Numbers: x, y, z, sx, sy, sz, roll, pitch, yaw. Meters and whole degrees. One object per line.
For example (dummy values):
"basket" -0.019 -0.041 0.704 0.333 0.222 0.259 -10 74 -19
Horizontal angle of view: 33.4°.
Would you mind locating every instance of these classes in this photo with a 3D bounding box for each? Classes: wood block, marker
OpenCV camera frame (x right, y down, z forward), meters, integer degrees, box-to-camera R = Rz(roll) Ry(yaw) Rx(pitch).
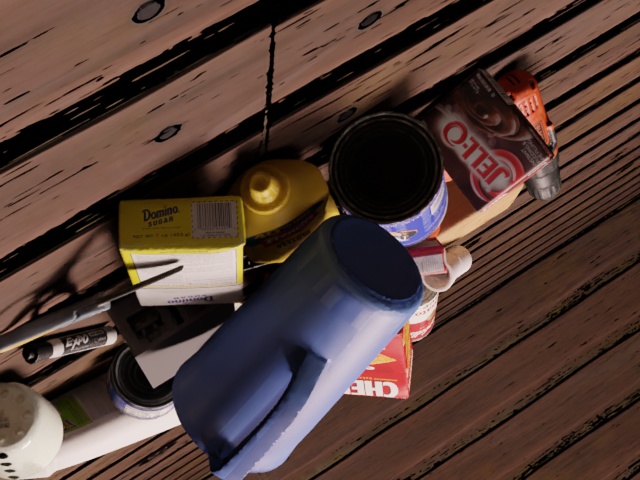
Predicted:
"wood block" 0.122 -0.034 1.248 0.206 0.091 0.090 -31 167 -12
"marker" -0.234 0.098 0.997 0.020 0.020 0.121 -39 167 23

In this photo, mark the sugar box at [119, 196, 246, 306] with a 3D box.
"sugar box" -0.107 0.012 0.860 0.093 0.048 0.176 -1 166 -6

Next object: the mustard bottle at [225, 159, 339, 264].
"mustard bottle" -0.037 -0.028 0.929 0.096 0.058 0.191 -25 168 1

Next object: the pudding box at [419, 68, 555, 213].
"pudding box" 0.159 -0.097 1.043 0.090 0.113 0.039 -40 170 24

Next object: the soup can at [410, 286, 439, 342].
"soup can" 0.110 0.074 1.312 0.068 0.068 0.102 -31 154 -15

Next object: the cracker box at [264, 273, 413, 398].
"cracker box" 0.025 0.120 1.268 0.164 0.072 0.213 4 152 9

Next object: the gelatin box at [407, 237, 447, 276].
"gelatin box" 0.089 0.020 1.095 0.073 0.030 0.089 -8 -174 1

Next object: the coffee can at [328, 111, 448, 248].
"coffee can" 0.067 -0.052 1.000 0.103 0.103 0.140 -34 168 2

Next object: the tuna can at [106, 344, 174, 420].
"tuna can" -0.188 0.150 1.164 0.086 0.086 0.034 -27 164 -30

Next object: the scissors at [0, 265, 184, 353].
"scissors" -0.177 0.050 0.862 0.202 0.016 0.096 -22 -179 18

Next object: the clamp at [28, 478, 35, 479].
"clamp" -0.300 0.222 1.267 0.210 0.036 0.164 -36 167 -3

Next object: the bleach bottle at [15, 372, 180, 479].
"bleach bottle" -0.259 0.199 1.186 0.250 0.103 0.068 -19 123 -29

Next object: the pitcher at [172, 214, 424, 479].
"pitcher" -0.020 0.097 0.938 0.144 0.149 0.243 -2 143 -45

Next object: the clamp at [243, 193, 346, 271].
"clamp" -0.007 0.001 1.083 0.171 0.120 0.039 -53 165 -32

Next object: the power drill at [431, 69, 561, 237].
"power drill" 0.170 -0.073 1.149 0.187 0.057 0.184 -32 134 -4
